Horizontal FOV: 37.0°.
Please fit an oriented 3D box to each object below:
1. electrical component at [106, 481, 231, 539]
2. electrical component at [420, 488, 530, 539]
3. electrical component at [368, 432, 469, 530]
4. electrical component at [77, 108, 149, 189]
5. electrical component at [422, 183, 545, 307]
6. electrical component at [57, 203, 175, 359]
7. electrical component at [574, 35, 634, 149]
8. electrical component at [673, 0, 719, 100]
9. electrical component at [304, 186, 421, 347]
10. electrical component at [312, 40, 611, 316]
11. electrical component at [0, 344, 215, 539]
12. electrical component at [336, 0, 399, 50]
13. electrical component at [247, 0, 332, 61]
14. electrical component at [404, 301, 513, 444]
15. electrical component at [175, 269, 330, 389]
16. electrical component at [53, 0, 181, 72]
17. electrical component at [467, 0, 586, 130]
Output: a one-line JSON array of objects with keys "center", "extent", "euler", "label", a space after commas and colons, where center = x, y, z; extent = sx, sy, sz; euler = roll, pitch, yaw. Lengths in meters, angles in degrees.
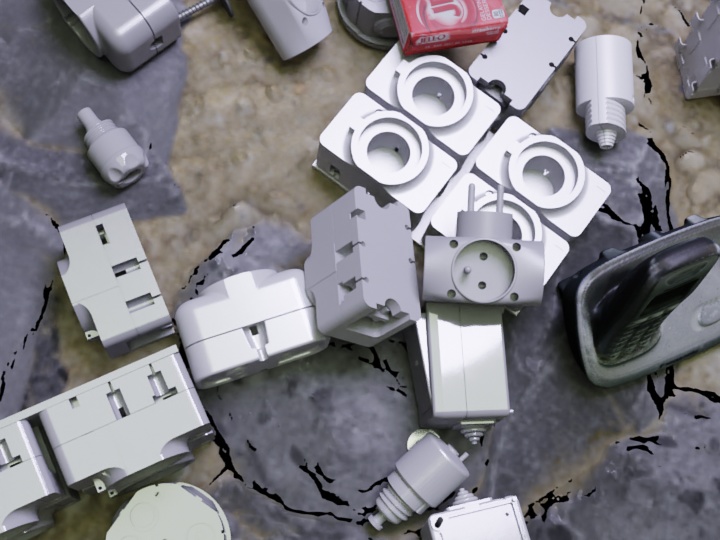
[{"center": [-0.124, 0.176, 0.695], "extent": [0.080, 0.051, 0.080], "euler": [1, 75, -5], "label": "electrical component"}, {"center": [0.079, 0.193, 0.709], "extent": [0.062, 0.061, 0.096], "euler": [-12, 69, -9], "label": "electrical component"}, {"center": [0.038, 0.145, 0.726], "extent": [0.078, 0.040, 0.040], "euler": [-44, 83, 3], "label": "electrical component"}, {"center": [-0.181, -0.090, 0.769], "extent": [0.035, 0.035, 0.061], "euler": [-36, 79, -13], "label": "electrical component"}, {"center": [0.081, -0.017, 0.705], "extent": [0.077, 0.044, 0.079], "euler": [3, 89, 3], "label": "electrical component"}, {"center": [-0.170, 0.009, 0.735], "extent": [0.056, 0.050, 0.089], "euler": [-22, 78, -12], "label": "electrical component"}, {"center": [0.185, -0.130, 0.811], "extent": [0.043, 0.043, 0.081], "euler": [3, 75, -5], "label": "electrical component"}, {"center": [0.280, -0.170, 0.791], "extent": [0.063, 0.121, 0.078], "euler": [-9, 76, -4], "label": "electrical component"}, {"center": [0.000, 0.000, 0.719], "extent": [0.050, 0.056, 0.089], "euler": [19, 54, -37], "label": "electrical component"}, {"center": [0.073, -0.069, 0.775], "extent": [0.186, 0.060, 0.105], "euler": [37, 75, 5], "label": "electrical component"}, {"center": [-0.187, 0.121, 0.675], "extent": [0.186, 0.105, 0.060], "euler": [-23, 79, -11], "label": "electrical component"}, {"center": [0.024, -0.212, 0.813], "extent": [0.080, 0.051, 0.080], "euler": [1, 75, -5], "label": "electrical component"}, {"center": [-0.051, -0.208, 0.802], "extent": [0.077, 0.044, 0.079], "euler": [58, 38, -18], "label": "electrical component"}, {"center": [0.065, 0.071, 0.735], "extent": [0.061, 0.061, 0.096], "euler": [-1, 74, -6], "label": "electrical component"}, {"center": [-0.075, 0.037, 0.735], "extent": [0.095, 0.053, 0.059], "euler": [-17, 78, -10], "label": "electrical component"}, {"center": [-0.184, -0.196, 0.786], "extent": [0.059, 0.053, 0.095], "euler": [-40, 82, -14], "label": "electrical component"}, {"center": [0.119, -0.153, 0.804], "extent": [0.050, 0.055, 0.089], "euler": [37, 75, 5], "label": "electrical component"}]
